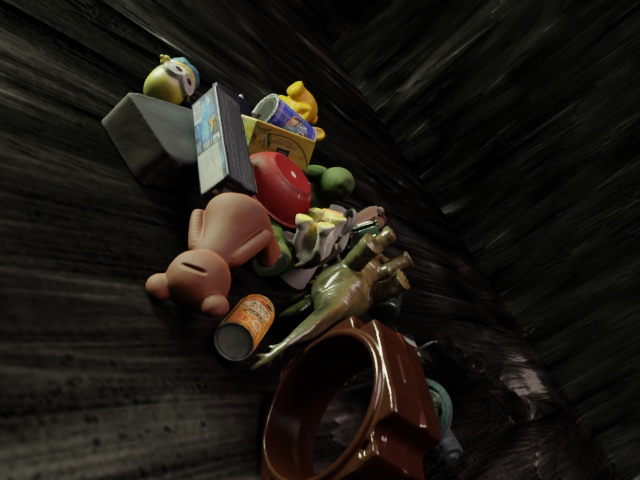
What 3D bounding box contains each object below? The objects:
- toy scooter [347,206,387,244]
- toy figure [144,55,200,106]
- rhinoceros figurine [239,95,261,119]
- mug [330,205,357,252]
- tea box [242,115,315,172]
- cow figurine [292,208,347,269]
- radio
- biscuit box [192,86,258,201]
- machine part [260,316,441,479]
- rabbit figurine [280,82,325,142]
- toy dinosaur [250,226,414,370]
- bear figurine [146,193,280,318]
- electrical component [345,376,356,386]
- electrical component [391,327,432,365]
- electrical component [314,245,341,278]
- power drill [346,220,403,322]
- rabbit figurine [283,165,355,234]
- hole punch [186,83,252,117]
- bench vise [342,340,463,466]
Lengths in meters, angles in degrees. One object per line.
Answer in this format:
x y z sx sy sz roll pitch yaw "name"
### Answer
0.115 -0.032 1.309 0.075 0.135 0.184 56 19 15 "toy scooter"
-0.270 -0.288 0.995 0.082 0.089 0.180 28 18 -18 "toy figure"
-0.145 -0.243 1.193 0.190 0.073 0.112 44 22 -21 "rhinoceros figurine"
0.035 -0.017 1.164 0.080 0.110 0.107 50 30 -33 "mug"
-0.102 -0.190 1.042 0.098 0.068 0.169 24 9 36 "tea box"
0.000 -0.002 0.926 0.068 0.098 0.167 18 15 12 "cow figurine"
-0.222 -0.148 0.869 0.131 0.073 0.229 57 22 12 "radio"
-0.150 -0.143 0.823 0.062 0.059 0.203 32 35 -46 "biscuit box"
0.024 0.201 0.610 0.087 0.201 0.201 37 25 -26 "machine part"
-0.069 -0.323 1.484 0.162 0.122 0.173 52 32 -29 "rabbit figurine"
0.037 0.083 0.845 0.105 0.198 0.471 55 20 5 "toy dinosaur"
-0.135 0.033 0.717 0.131 0.120 0.196 92 14 -51 "bear figurine"
0.023 0.207 0.863 0.094 0.021 0.063 14 42 -60 "electrical component"
0.182 0.235 1.121 0.119 0.048 0.075 33 27 -43 "electrical component"
0.006 0.026 1.057 0.045 0.078 0.102 38 -31 55 "electrical component"
0.131 0.062 1.226 0.232 0.086 0.207 -74 148 -59 "power drill"
0.004 -0.085 1.103 0.121 0.170 0.159 43 22 -25 "rabbit figurine"
-0.189 -0.234 1.067 0.142 0.092 0.116 27 35 -57 "hole punch"
0.147 0.257 0.904 0.240 0.129 0.224 44 22 -40 "bench vise"
